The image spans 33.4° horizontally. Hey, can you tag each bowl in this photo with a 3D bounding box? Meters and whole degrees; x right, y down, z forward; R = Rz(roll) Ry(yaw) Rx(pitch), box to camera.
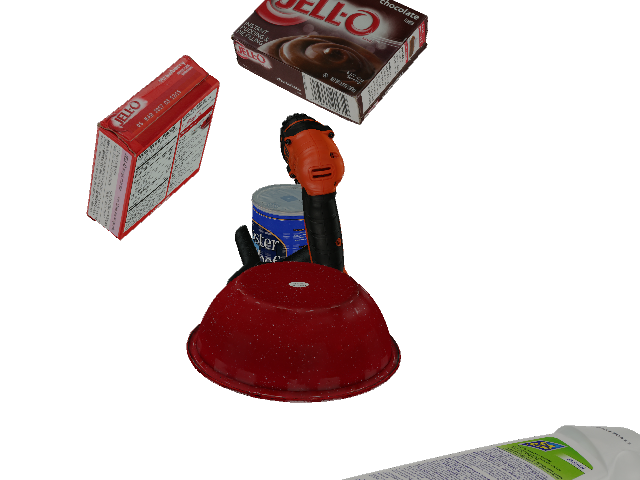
[{"bbox_3d":[-0.018,0.057,0.793,0.162,0.055,0.162,3,21,-1],"label":"bowl"}]

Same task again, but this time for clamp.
[{"bbox_3d":[-0.053,0.041,1.255,0.120,0.039,0.171,-2,40,10],"label":"clamp"}]

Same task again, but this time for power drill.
[{"bbox_3d":[-0.005,-0.028,1.074,0.057,0.187,0.184,-10,20,-3],"label":"power drill"}]

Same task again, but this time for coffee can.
[{"bbox_3d":[-0.047,0.004,1.504,0.103,0.140,0.103,2,24,-1],"label":"coffee can"}]

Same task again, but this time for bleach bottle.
[{"bbox_3d":[0.119,0.156,0.617,0.250,0.068,0.103,-8,20,-29],"label":"bleach bottle"}]

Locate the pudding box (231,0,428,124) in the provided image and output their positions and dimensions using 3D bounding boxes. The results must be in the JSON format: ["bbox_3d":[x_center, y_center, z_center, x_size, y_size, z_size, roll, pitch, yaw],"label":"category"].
[{"bbox_3d":[0.007,-0.144,0.768,0.114,0.090,0.039,31,-23,20],"label":"pudding box"}]

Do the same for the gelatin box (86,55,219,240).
[{"bbox_3d":[-0.096,-0.052,0.605,0.030,0.073,0.089,37,-34,9],"label":"gelatin box"}]
